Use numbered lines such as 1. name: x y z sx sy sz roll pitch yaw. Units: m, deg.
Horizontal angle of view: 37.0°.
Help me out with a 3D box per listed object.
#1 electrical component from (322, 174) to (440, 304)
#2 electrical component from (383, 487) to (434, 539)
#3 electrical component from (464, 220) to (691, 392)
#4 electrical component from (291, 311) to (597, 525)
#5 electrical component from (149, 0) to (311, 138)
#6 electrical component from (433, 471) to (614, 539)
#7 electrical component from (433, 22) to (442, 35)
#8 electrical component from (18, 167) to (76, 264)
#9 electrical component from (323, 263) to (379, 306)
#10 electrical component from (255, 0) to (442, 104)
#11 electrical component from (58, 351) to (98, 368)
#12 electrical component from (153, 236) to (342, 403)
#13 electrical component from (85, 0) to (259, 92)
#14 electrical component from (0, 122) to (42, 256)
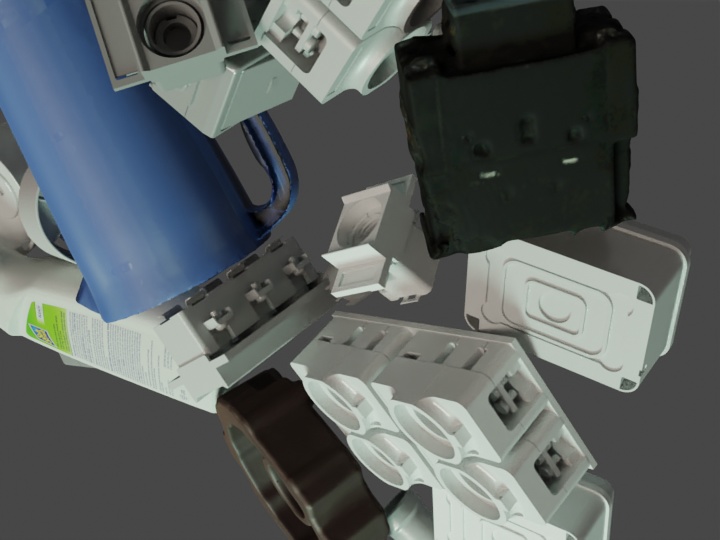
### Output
1. electrical component: 0.018 -0.015 0.673 0.042 0.081 0.064 -13 139 46
2. electrical component: 0.042 0.198 0.834 0.046 0.040 0.040 43 138 0
3. electrical component: 0.122 0.008 0.611 0.113 0.057 0.078 22 132 27
4. electrical component: 0.044 0.092 0.689 0.186 0.060 0.105 5 136 56
5. electrical component: -0.078 -0.126 0.654 0.061 0.096 0.061 41 138 9
6. electrical component: 0.112 0.169 0.738 0.113 0.057 0.078 18 130 30
7. electrical component: 0.070 -0.123 0.576 0.061 0.035 0.035 -6 116 39
8. electrical component: -0.206 -0.052 0.822 0.064 0.099 0.099 7 124 45
9. electrical component: 0.000 0.000 0.724 0.040 0.040 0.046 49 144 0
10. electrical component: 0.019 -0.162 0.549 0.062 0.089 0.150 45 138 5
11. electrical component: -0.250 0.037 0.956 0.056 0.050 0.089 1 120 39
12. electrical component: -0.079 0.030 0.751 0.079 0.121 0.063 -28 97 48
13. electrical component: -0.110 -0.162 0.577 0.063 0.079 0.121 129 123 -86
14. electrical component: -0.288 -0.072 0.900 0.108 0.060 0.108 22 132 27
